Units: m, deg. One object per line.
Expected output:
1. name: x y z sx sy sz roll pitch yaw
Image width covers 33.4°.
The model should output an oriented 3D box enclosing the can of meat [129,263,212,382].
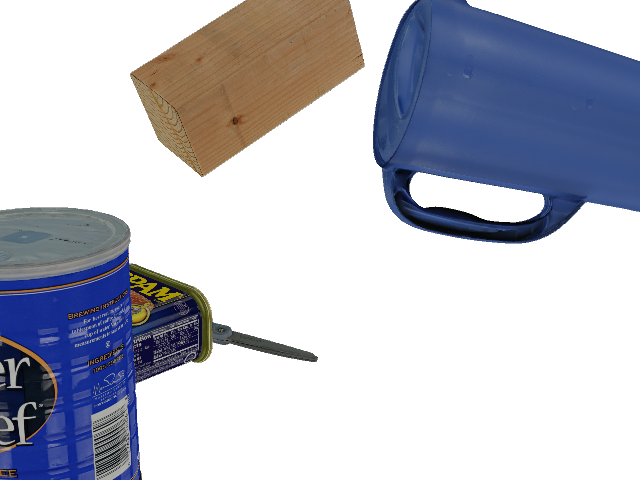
1. can of meat: -0.141 0.061 0.747 0.102 0.057 0.083 18 25 39

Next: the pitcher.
1. pitcher: 0.166 -0.085 0.808 0.242 0.145 0.149 13 -45 -10

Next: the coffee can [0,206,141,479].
1. coffee can: -0.145 0.063 0.542 0.103 0.140 0.103 0 17 0

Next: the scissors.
1. scissors: -0.101 0.079 1.035 0.201 0.016 0.096 5 31 0

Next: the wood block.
1. wood block: -0.068 -0.168 1.052 0.206 0.091 0.090 -36 48 -17
